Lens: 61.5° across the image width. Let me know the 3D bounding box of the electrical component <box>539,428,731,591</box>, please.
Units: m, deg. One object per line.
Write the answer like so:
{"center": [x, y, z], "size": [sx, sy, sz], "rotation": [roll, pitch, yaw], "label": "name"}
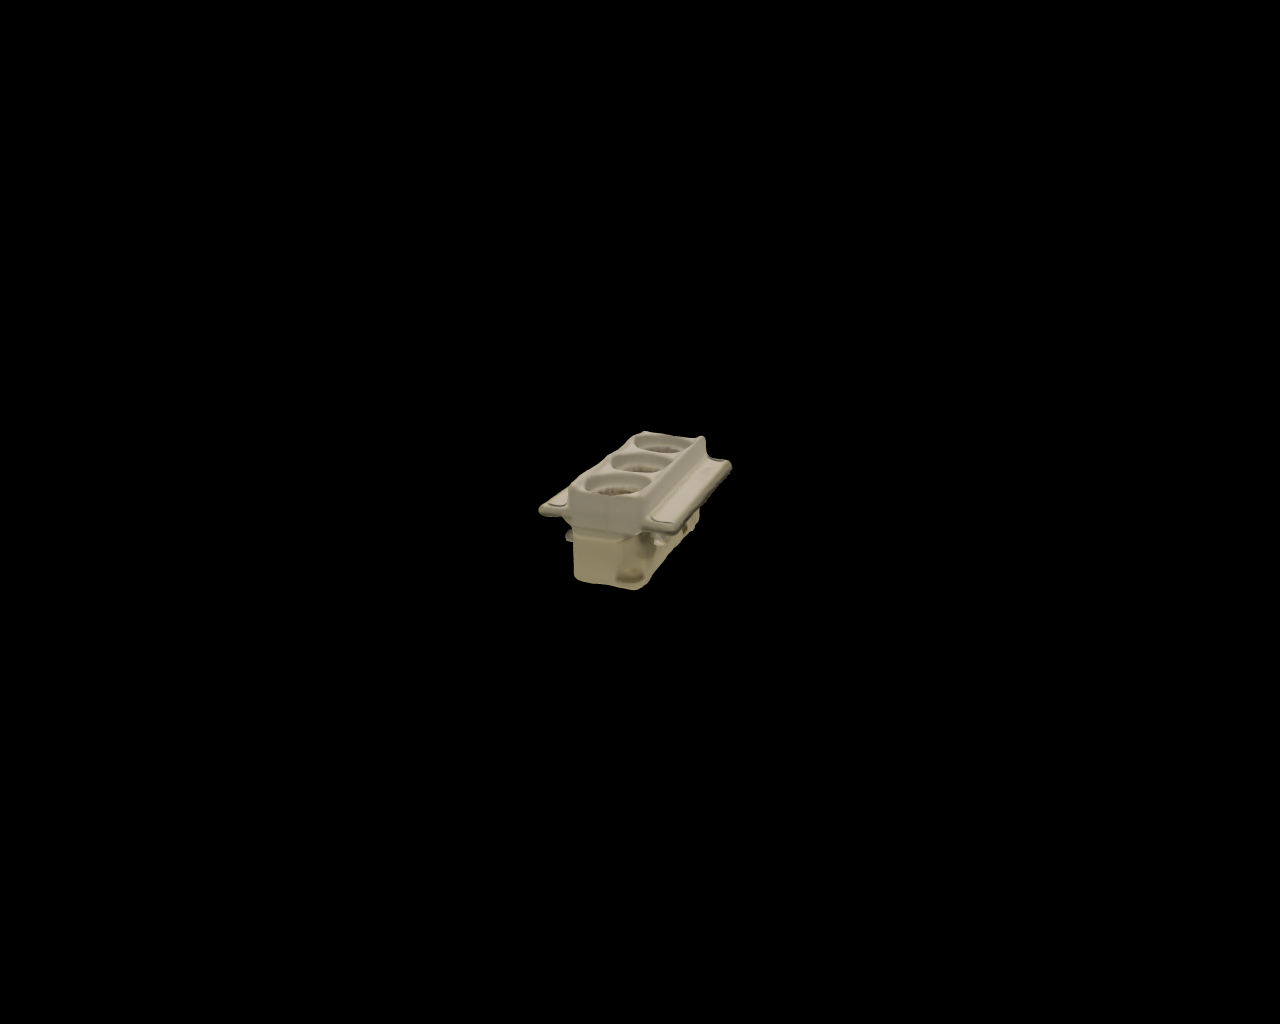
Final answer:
{"center": [0.001, -0.003, 0.650], "size": [0.079, 0.063, 0.121], "rotation": [7, 22, 18], "label": "electrical component"}
